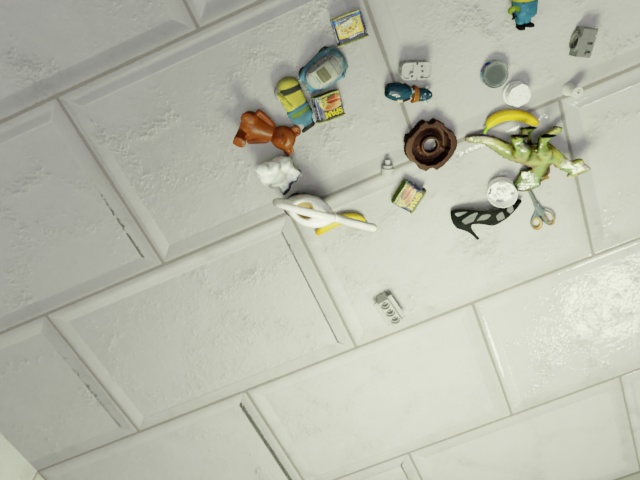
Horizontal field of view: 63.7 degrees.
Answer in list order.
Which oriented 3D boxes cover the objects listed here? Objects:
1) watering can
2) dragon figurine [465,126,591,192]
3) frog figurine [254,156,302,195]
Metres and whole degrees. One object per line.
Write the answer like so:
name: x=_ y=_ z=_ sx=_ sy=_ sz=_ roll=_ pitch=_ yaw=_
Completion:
watering can: x=0.005 y=-0.087 z=1.731 sx=0.347 sy=0.103 sz=0.226 roll=14 pitch=7 yaw=-12
dragon figurine: x=0.712 y=-0.268 z=1.781 sx=0.410 sy=0.237 sz=0.125 roll=0 pitch=32 yaw=14
frog figurine: x=-0.156 y=-0.226 z=1.688 sx=0.158 sy=0.125 sz=0.136 roll=15 pitch=-29 yaw=-40
